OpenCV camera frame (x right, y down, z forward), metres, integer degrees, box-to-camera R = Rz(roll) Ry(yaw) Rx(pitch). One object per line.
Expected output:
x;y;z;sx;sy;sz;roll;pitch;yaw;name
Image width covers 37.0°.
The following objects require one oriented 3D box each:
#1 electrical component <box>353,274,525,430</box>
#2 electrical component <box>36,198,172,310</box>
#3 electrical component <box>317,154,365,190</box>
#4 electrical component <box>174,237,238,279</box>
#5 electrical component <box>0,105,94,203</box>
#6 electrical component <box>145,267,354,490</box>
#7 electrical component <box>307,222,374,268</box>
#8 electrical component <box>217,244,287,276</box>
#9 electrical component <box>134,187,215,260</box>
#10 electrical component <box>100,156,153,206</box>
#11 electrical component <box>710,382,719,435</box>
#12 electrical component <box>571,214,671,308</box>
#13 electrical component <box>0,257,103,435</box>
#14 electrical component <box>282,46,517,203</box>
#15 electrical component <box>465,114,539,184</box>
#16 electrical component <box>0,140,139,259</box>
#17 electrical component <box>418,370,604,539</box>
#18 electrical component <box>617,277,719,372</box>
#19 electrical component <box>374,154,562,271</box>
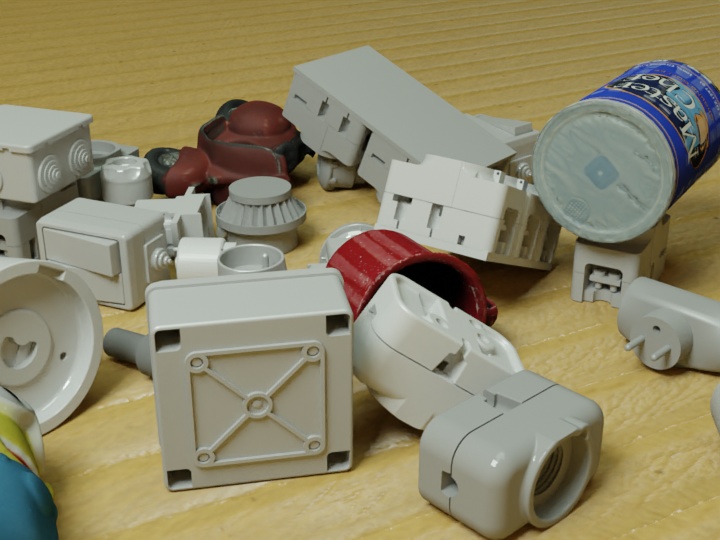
0.041;0.054;0.634;0.095;0.059;0.053;31;18;-18;electrical component
-0.188;-0.010;0.804;0.096;0.061;0.061;10;27;21;electrical component
-0.009;-0.099;1.018;0.062;0.048;0.048;2;24;-11;electrical component
-0.104;-0.004;0.816;0.078;0.040;0.040;1;25;2;electrical component
-0.269;-0.092;0.848;0.100;0.048;0.099;9;26;18;electrical component
-0.060;0.060;0.597;0.109;0.108;0.056;-5;28;-10;electrical component
0.000;0.000;0.788;0.078;0.058;0.057;-3;28;-7;electrical component
-0.061;0.033;0.692;0.044;0.077;0.079;-14;28;-27;electrical component
-0.155;-0.034;0.880;0.064;0.042;0.081;-2;24;3;electrical component
-0.198;-0.063;0.918;0.043;0.062;0.043;0;25;0;electrical component
0.273;0.079;0.621;0.138;0.052;0.073;2;25;4;electrical component
0.200;-0.015;0.820;0.050;0.055;0.089;13;28;27;electrical component
-0.215;0.043;0.641;0.060;0.108;0.108;12;27;37;electrical component
0.032;-0.121;0.978;0.186;0.060;0.105;40;41;22;electrical component
0.127;-0.112;1.024;0.062;0.061;0.096;-20;31;-36;electrical component
-0.279;-0.063;0.920;0.105;0.060;0.186;9;26;18;electrical component
0.085;0.099;0.576;0.095;0.053;0.059;-21;32;-38;electrical component
0.205;0.042;0.710;0.077;0.044;0.079;22;33;39;electrical component
0.088;-0.043;0.804;0.089;0.061;0.150;16;4;27;electrical component
